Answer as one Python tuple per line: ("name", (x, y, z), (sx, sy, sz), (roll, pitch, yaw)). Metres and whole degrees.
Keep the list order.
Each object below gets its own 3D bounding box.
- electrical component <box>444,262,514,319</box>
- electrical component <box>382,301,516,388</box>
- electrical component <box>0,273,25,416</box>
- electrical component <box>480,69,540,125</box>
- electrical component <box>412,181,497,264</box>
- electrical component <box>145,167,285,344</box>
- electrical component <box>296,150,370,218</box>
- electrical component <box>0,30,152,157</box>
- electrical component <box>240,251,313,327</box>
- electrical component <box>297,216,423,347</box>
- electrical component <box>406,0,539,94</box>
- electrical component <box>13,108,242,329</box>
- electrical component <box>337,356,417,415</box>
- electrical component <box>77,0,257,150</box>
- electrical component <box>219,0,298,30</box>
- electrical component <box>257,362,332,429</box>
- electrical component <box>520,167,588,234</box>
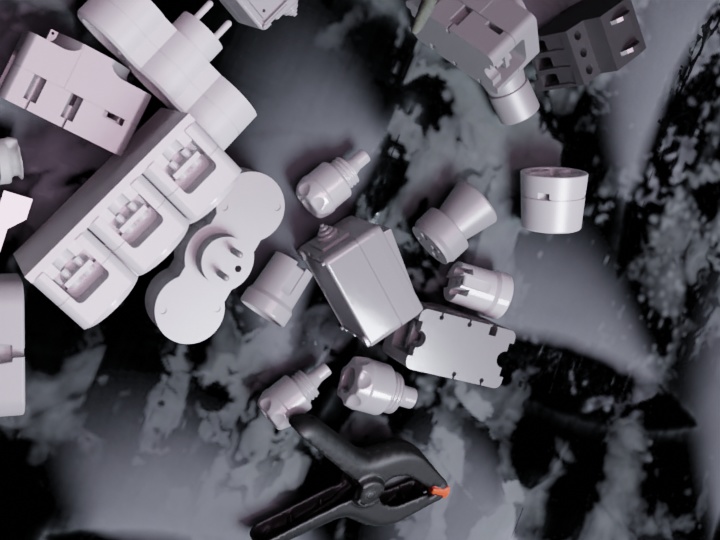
("electrical component", (0.098, 0.016, 0.891), (0.046, 0.040, 0.040), (17, 94, -19))
("electrical component", (0.070, 0.058, 0.878), (0.089, 0.056, 0.050), (15, 95, -24))
("electrical component", (-0.264, 0.052, 0.739), (0.059, 0.054, 0.095), (-2, 101, -22))
("electrical component", (0.117, -0.150, 0.865), (0.044, 0.044, 0.065), (-36, 116, -12))
("electrical component", (0.076, -0.038, 0.867), (0.055, 0.045, 0.045), (-43, 113, -9))
("electrical component", (-0.102, -0.009, 0.783), (0.052, 0.074, 0.138), (31, 88, -25))
("electrical component", (-0.018, -0.070, 0.828), (0.061, 0.035, 0.035), (-41, 113, -13))
("electrical component", (-0.194, -0.124, 0.734), (0.089, 0.050, 0.055), (26, 90, -25))
("electrical component", (-0.063, 0.014, 0.824), (0.040, 0.040, 0.046), (37, 79, -24))
("electrical component", (0.000, 0.000, 0.834), (0.061, 0.062, 0.096), (-34, 111, -13))
("electrical component", (0.089, -0.187, 0.815), (0.055, 0.089, 0.050), (-45, 155, -9))
("electrical component", (-0.160, -0.036, 0.745), (0.150, 0.089, 0.061), (-47, 114, -8))
("electrical component", (0.017, 0.096, 0.871), (0.062, 0.043, 0.043), (19, 93, -26))
("electrical component", (-0.123, -0.156, 0.757), (0.073, 0.052, 0.138), (-48, 114, -7))
("electrical component", (-0.078, -0.217, 0.762), (0.061, 0.061, 0.096), (-47, 123, -6))
("electrical component", (-0.049, 0.096, 0.848), (0.061, 0.035, 0.035), (-39, 112, -14))
("electrical component", (0.160, -0.058, 0.894), (0.055, 0.055, 0.047), (-5, 106, -22))
